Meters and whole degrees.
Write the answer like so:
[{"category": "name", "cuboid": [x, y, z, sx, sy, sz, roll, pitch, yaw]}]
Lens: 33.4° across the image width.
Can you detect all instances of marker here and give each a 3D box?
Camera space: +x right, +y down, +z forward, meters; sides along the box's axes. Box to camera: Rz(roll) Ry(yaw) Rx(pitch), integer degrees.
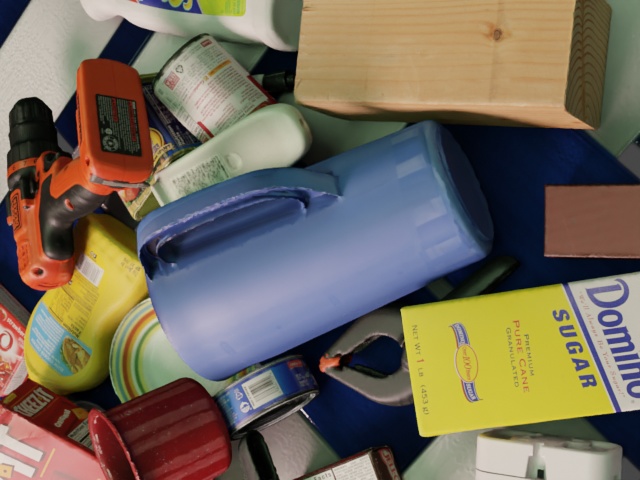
[{"category": "marker", "cuboid": [-0.073, -0.129, 0.910, 0.121, 0.020, 0.020, -4, 86, 29]}]

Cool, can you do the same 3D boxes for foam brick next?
[{"category": "foam brick", "cuboid": [0.198, -0.012, 0.733, 0.078, 0.052, 0.051, 1, 88, 29]}]

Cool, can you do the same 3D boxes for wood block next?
[{"category": "wood block", "cuboid": [0.094, -0.134, 0.777, 0.206, 0.090, 0.091, 6, 90, 30]}]

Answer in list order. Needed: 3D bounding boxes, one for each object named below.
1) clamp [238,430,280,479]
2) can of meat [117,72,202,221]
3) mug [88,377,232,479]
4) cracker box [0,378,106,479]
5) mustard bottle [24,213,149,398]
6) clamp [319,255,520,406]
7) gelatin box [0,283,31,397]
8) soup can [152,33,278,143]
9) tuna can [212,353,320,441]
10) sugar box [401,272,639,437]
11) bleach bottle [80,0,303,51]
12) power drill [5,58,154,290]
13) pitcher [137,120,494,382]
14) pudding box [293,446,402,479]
[{"category": "clamp", "cuboid": [0.002, 0.259, 0.794, 0.165, 0.036, 0.210, 7, 95, 33]}, {"category": "can of meat", "cuboid": [-0.146, -0.079, 0.918, 0.084, 0.057, 0.102, 56, 132, 16]}, {"category": "mug", "cuboid": [-0.116, 0.168, 0.819, 0.093, 0.081, 0.117, -21, 91, 62]}, {"category": "cracker box", "cuboid": [-0.199, 0.243, 0.893, 0.214, 0.072, 0.164, 29, 103, 3]}, {"category": "mustard bottle", "cuboid": [-0.215, 0.078, 0.958, 0.096, 0.058, 0.192, 37, 105, 28]}, {"category": "clamp", "cuboid": [0.082, 0.073, 0.804, 0.172, 0.039, 0.120, -1, 81, 23]}, {"category": "gelatin box", "cuboid": [-0.308, 0.095, 1.025, 0.089, 0.030, 0.073, 39, 106, 25]}, {"category": "soup can", "cuboid": [-0.078, -0.109, 0.867, 0.102, 0.068, 0.069, 45, 110, 3]}, {"category": "tuna can", "cuboid": [-0.044, 0.125, 0.844, 0.086, 0.086, 0.034, -36, 73, 23]}, {"category": "sugar box", "cuboid": [0.150, 0.079, 0.735, 0.176, 0.048, 0.093, -11, 82, 14]}, {"category": "bleach bottle", "cuboid": [-0.125, -0.216, 0.920, 0.251, 0.068, 0.102, 7, 89, 32]}, {"category": "power drill", "cuboid": [-0.209, -0.072, 0.891, 0.188, 0.057, 0.184, -37, 59, 47]}, {"category": "pitcher", "cuboid": [-0.005, 0.001, 0.789, 0.243, 0.149, 0.145, -24, 96, 19]}, {"category": "pudding box", "cuboid": [0.029, 0.227, 0.825, 0.090, 0.039, 0.113, -27, 73, 28]}]
